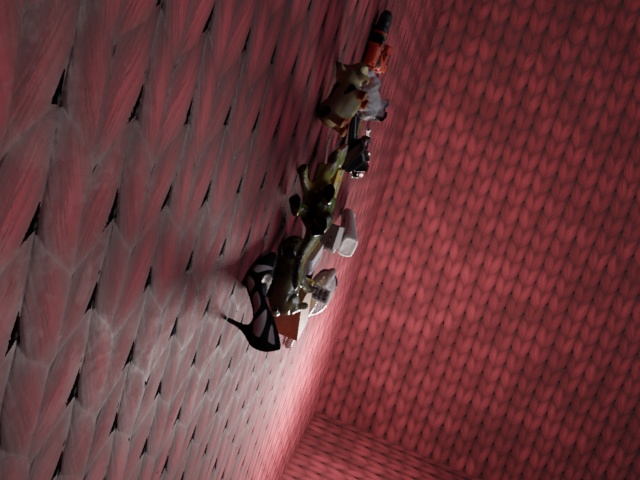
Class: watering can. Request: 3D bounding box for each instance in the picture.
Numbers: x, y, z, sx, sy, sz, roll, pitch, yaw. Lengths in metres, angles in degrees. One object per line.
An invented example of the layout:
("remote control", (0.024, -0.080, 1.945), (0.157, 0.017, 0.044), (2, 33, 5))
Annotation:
("watering can", (-0.029, 0.241, 1.969), (0.104, 0.344, 0.226), (33, 16, 3))

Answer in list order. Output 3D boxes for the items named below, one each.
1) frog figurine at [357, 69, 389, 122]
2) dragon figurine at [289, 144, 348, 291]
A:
("frog figurine", (0.159, -0.485, 1.733), (0.122, 0.140, 0.157), (3, -38, 45))
("dragon figurine", (0.004, -0.071, 1.412), (0.122, 0.410, 0.242), (14, 1, 18))
